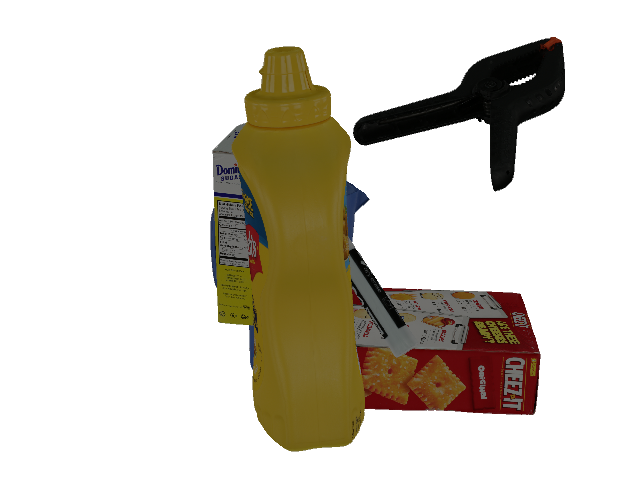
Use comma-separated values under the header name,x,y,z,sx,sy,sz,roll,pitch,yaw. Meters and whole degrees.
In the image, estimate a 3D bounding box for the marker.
name,x,y,z,sx,sy,sz,roll,pitch,yaw
marker,0.028,0.026,0.740,0.020,0.121,0.020,-31,-11,-7

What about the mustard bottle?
name,x,y,z,sx,sy,sz,roll,pitch,yaw
mustard bottle,-0.011,0.000,0.531,0.058,0.192,0.096,-5,20,-4

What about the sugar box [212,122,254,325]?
name,x,y,z,sx,sy,sz,roll,pitch,yaw
sugar box,-0.069,-0.016,1.021,0.048,0.176,0.093,4,23,13

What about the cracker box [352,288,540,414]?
name,x,y,z,sx,sy,sz,roll,pitch,yaw
cracker box,0.094,0.105,1.036,0.214,0.072,0.164,2,17,4

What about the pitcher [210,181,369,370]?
name,x,y,z,sx,sy,sz,roll,pitch,yaw
pitcher,-0.037,0.044,1.264,0.149,0.243,0.144,11,18,23

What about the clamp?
name,x,y,z,sx,sy,sz,roll,pitch,yaw
clamp,0.155,-0.116,0.935,0.209,0.036,0.165,-33,41,-24
